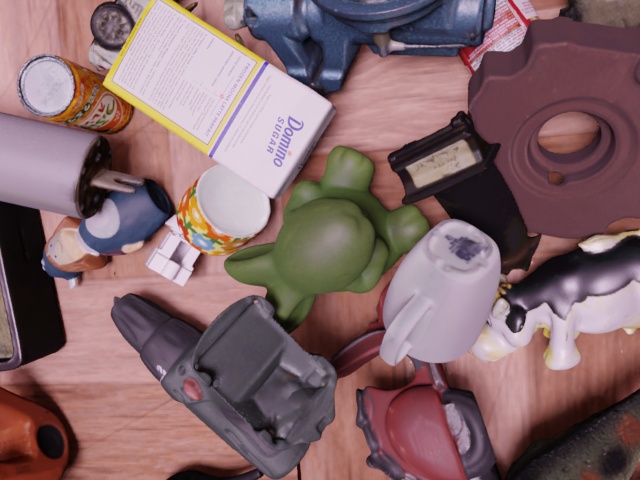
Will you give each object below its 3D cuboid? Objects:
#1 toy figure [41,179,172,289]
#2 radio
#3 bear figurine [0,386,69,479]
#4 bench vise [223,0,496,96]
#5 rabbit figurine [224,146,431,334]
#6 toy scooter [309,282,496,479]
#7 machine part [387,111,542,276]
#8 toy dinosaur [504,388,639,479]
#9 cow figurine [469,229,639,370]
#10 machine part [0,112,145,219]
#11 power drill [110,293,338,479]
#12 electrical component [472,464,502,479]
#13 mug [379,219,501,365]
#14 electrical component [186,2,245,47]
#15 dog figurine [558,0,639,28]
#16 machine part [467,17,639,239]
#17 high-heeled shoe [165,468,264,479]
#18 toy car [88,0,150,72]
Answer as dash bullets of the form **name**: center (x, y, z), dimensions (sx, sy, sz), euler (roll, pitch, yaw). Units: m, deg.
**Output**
- **toy figure**: center (-0.221, -0.007, 0.533), dimensions (0.154, 0.057, 0.064), euler (-29, 50, 12)
- **radio**: center (-0.357, 0.019, 0.546), dimensions (0.131, 0.073, 0.229), euler (-11, 90, 9)
- **bear figurine**: center (-0.362, 0.239, 0.542), dimensions (0.196, 0.131, 0.120), euler (-27, 58, 7)
- **bench vise**: center (0.011, -0.209, 0.380), dimensions (0.224, 0.240, 0.129), euler (20, 71, 24)
- **rabbit figurine**: center (-0.001, -0.001, 0.435), dimensions (0.159, 0.170, 0.121), euler (-35, 87, 10)
- **toy scooter**: center (0.061, 0.127, 0.463), dimensions (0.135, 0.075, 0.184), euler (-19, 60, 8)
- **machine part**: center (0.119, -0.029, 0.423), dimensions (0.084, 0.039, 0.138), euler (-30, 112, 32)
- **toy dinosaur**: center (0.190, 0.246, 0.418), dimensions (0.192, 0.131, 0.404), euler (10, 88, -22)
- **cow figurine**: center (0.199, 0.050, 0.445), dimensions (0.167, 0.068, 0.098), euler (-14, 108, 18)
- **machine part**: center (-0.277, -0.072, 0.463), dimensions (0.243, 0.079, 0.079), euler (13, 96, -5)
- **power drill**: center (-0.087, 0.112, 0.455), dimensions (0.232, 0.086, 0.207), euler (45, 145, -3)
- **electrical component**: center (0.131, 0.224, 0.490), dimensions (0.075, 0.048, 0.119), euler (-23, 91, 11)
- **mug**: center (0.085, 0.040, 0.404), dimensions (0.109, 0.107, 0.081), euler (-33, 60, -25)
- **electrical component**: center (-0.109, -0.168, 0.505), dimensions (0.102, 0.045, 0.078), euler (41, 98, 5)
- **dog figurine**: center (0.176, -0.241, 0.414), dimensions (0.172, 0.121, 0.190), euler (-5, 95, 12)
- **machine part**: center (0.191, -0.078, 0.413), dimensions (0.180, 0.056, 0.179), euler (10, 132, 12)
- **high-heeled shoe**: center (-0.065, 0.329, 0.519), dimensions (0.145, 0.086, 0.248), euler (-32, 85, 15)
- **toy car**: center (-0.152, -0.241, 0.491), dimensions (0.056, 0.074, 0.201), euler (29, 101, -30)
